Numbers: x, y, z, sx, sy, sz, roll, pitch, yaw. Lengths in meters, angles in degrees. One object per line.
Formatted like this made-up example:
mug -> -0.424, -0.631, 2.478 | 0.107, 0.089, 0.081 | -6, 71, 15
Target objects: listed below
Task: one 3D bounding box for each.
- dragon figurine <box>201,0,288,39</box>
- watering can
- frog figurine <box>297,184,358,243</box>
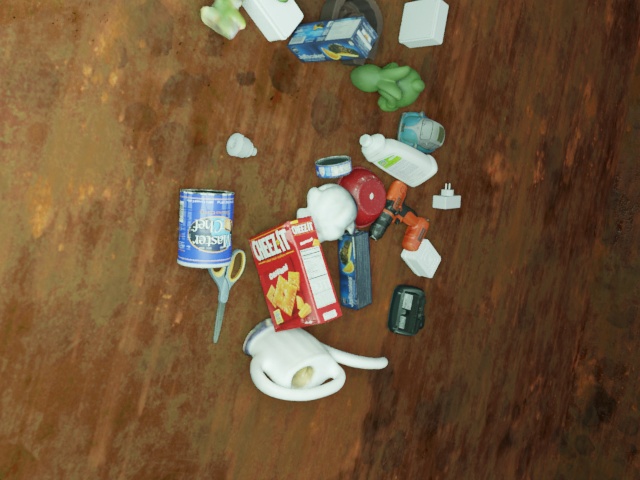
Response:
dragon figurine -> -0.167, -0.563, 0.933 | 0.243, 0.122, 0.410 | -9, 90, -19
watering can -> -0.022, 0.260, 1.150 | 0.348, 0.227, 0.102 | -2, 118, -44
frog figurine -> 0.004, -0.060, 1.194 | 0.160, 0.120, 0.139 | -13, 74, -32
